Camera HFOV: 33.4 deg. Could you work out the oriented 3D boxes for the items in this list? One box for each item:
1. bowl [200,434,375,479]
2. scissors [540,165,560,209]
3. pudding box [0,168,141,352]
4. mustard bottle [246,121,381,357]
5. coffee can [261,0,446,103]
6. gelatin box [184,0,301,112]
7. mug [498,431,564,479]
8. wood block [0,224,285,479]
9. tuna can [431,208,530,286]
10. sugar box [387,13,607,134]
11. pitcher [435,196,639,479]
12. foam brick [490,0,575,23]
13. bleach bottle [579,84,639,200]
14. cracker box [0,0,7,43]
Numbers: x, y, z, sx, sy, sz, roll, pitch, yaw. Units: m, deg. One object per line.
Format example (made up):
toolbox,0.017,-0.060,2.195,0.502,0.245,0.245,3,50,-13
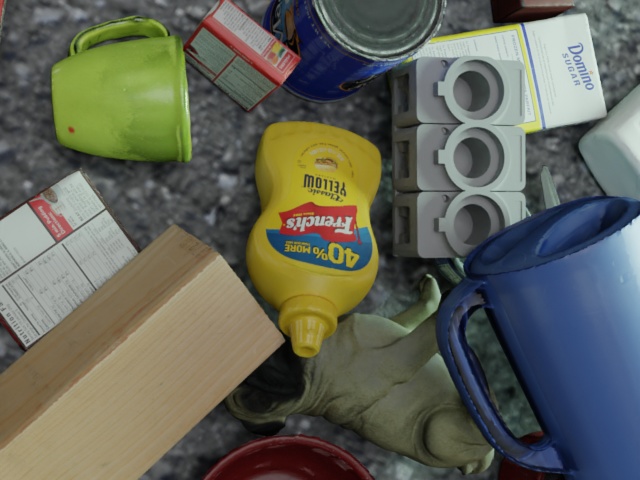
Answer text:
bowl,-0.030,0.222,0.796,0.162,0.055,0.162,0,89,-12
scissors,0.192,0.047,0.890,0.096,0.016,0.202,-26,85,0
pudding box,-0.196,0.014,0.778,0.113,0.039,0.090,-37,98,-15
mustard bottle,-0.005,0.001,0.783,0.096,0.058,0.191,13,51,-12
coffee can,0.021,-0.168,0.807,0.102,0.140,0.103,2,85,-17
gelatin box,-0.062,-0.139,0.806,0.073,0.089,0.030,38,73,-11
mug,0.207,0.201,0.863,0.117,0.082,0.093,15,81,-15
wood block,-0.139,0.096,0.742,0.206,0.090,0.090,-43,121,-12
tuna can,0.135,-0.001,0.884,0.086,0.034,0.086,2,85,-17
sugar box,0.148,-0.130,0.894,0.176,0.048,0.093,-11,90,-20
pitcher,0.195,0.101,0.754,0.144,0.149,0.243,-40,109,-57
foam brick,0.177,-0.229,0.908,0.051,0.053,0.078,-6,88,-18
bleach bottle,0.347,-0.125,0.948,0.250,0.068,0.102,-39,98,-19
cracker box,-0.303,-0.175,0.743,0.164,0.072,0.214,8,82,-17
